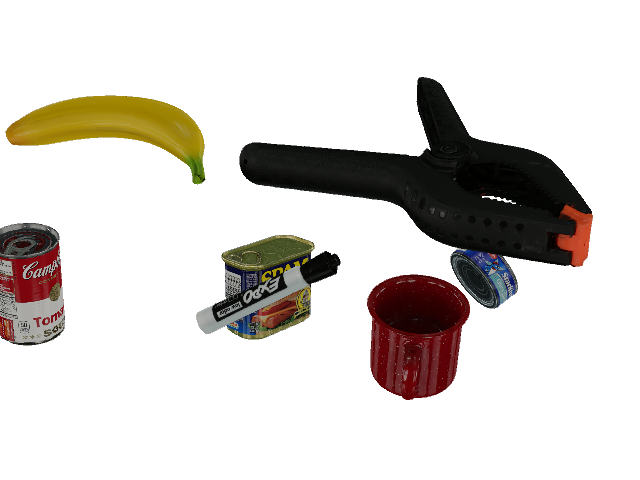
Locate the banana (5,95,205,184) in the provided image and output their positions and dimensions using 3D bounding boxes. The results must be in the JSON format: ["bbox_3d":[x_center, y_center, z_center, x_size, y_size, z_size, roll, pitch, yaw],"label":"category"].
[{"bbox_3d":[-0.179,-0.098,0.934,0.198,0.037,0.069,11,48,19],"label":"banana"}]

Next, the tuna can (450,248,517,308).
[{"bbox_3d":[0.196,0.040,1.286,0.033,0.086,0.086,-36,10,-15],"label":"tuna can"}]

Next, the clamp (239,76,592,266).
[{"bbox_3d":[0.063,-0.036,0.625,0.164,0.036,0.210,-21,37,-27],"label":"clamp"}]

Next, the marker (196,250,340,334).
[{"bbox_3d":[-0.039,0.039,0.798,0.121,0.020,0.020,-26,-9,19],"label":"marker"}]

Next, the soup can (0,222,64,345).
[{"bbox_3d":[-0.288,0.043,1.046,0.068,0.102,0.068,2,28,-1],"label":"soup can"}]

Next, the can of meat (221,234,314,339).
[{"bbox_3d":[-0.054,0.049,1.127,0.058,0.084,0.101,18,26,40],"label":"can of meat"}]

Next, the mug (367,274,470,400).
[{"bbox_3d":[0.087,0.098,0.978,0.093,0.081,0.117,4,34,5],"label":"mug"}]
